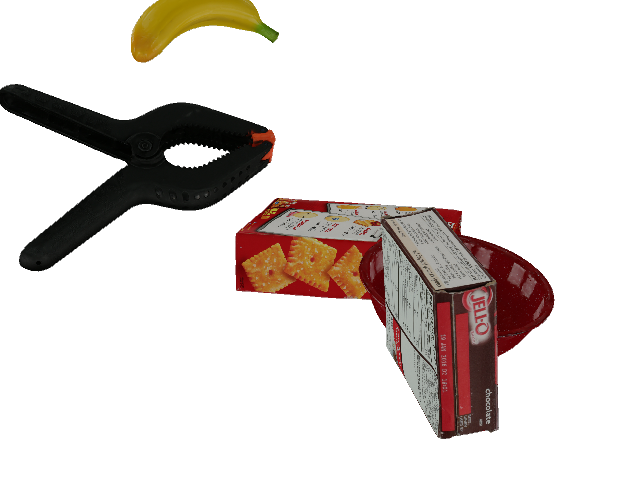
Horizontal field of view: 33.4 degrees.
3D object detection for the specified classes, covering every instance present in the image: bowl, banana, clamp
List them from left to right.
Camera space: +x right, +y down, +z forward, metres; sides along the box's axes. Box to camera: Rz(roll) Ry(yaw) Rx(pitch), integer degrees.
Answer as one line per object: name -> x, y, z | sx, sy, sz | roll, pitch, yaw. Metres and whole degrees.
clamp -> -0.136, -0.052, 0.804 | 0.209, 0.164, 0.036 | -2, -32, -12
banana -> -0.119, -0.212, 1.023 | 0.070, 0.037, 0.197 | 45, 38, 19
bowl -> 0.109, 0.055, 0.886 | 0.162, 0.055, 0.162 | 6, 29, -3

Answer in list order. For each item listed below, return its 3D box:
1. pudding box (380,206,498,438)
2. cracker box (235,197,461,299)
pudding box -> 0.065, 0.043, 0.598 | 0.039, 0.090, 0.113 | -8, 24, -11
cracker box -> 0.034, 0.010, 1.121 | 0.214, 0.072, 0.164 | 5, 15, 12
